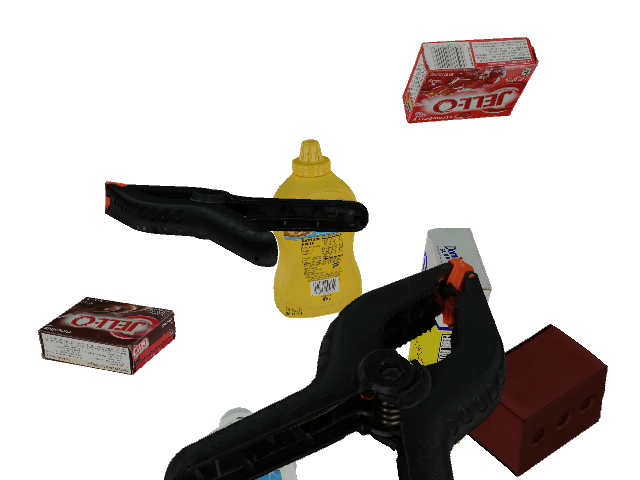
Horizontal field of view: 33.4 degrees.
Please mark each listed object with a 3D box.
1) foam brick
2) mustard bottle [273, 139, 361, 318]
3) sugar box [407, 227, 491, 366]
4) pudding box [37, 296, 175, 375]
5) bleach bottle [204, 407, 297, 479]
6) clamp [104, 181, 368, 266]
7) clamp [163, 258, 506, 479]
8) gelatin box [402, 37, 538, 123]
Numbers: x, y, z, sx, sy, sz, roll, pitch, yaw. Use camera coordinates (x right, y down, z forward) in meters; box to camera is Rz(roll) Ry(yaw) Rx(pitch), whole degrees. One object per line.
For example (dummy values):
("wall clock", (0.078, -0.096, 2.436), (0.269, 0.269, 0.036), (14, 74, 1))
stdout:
("foam brick", (0.136, 0.101, 0.678), (0.078, 0.053, 0.051), (-27, 42, -27))
("mustard bottle", (-0.006, -0.015, 1.152), (0.096, 0.192, 0.058), (-9, 23, -16))
("sugar box", (0.109, 0.085, 0.943), (0.048, 0.176, 0.093), (-1, 34, -5))
("pudding box", (-0.221, 0.098, 1.112), (0.114, 0.039, 0.089), (5, 21, 21))
("bleach bottle", (-0.060, 0.210, 0.767), (0.102, 0.068, 0.251), (-6, 30, -5))
("clamp", (-0.085, -0.018, 0.825), (0.210, 0.036, 0.164), (8, 13, 19))
("clamp", (0.034, 0.072, 0.430), (0.120, 0.039, 0.171), (30, 51, 21))
("gelatin box", (0.115, -0.124, 0.831), (0.089, 0.030, 0.073), (-5, -25, -11))
